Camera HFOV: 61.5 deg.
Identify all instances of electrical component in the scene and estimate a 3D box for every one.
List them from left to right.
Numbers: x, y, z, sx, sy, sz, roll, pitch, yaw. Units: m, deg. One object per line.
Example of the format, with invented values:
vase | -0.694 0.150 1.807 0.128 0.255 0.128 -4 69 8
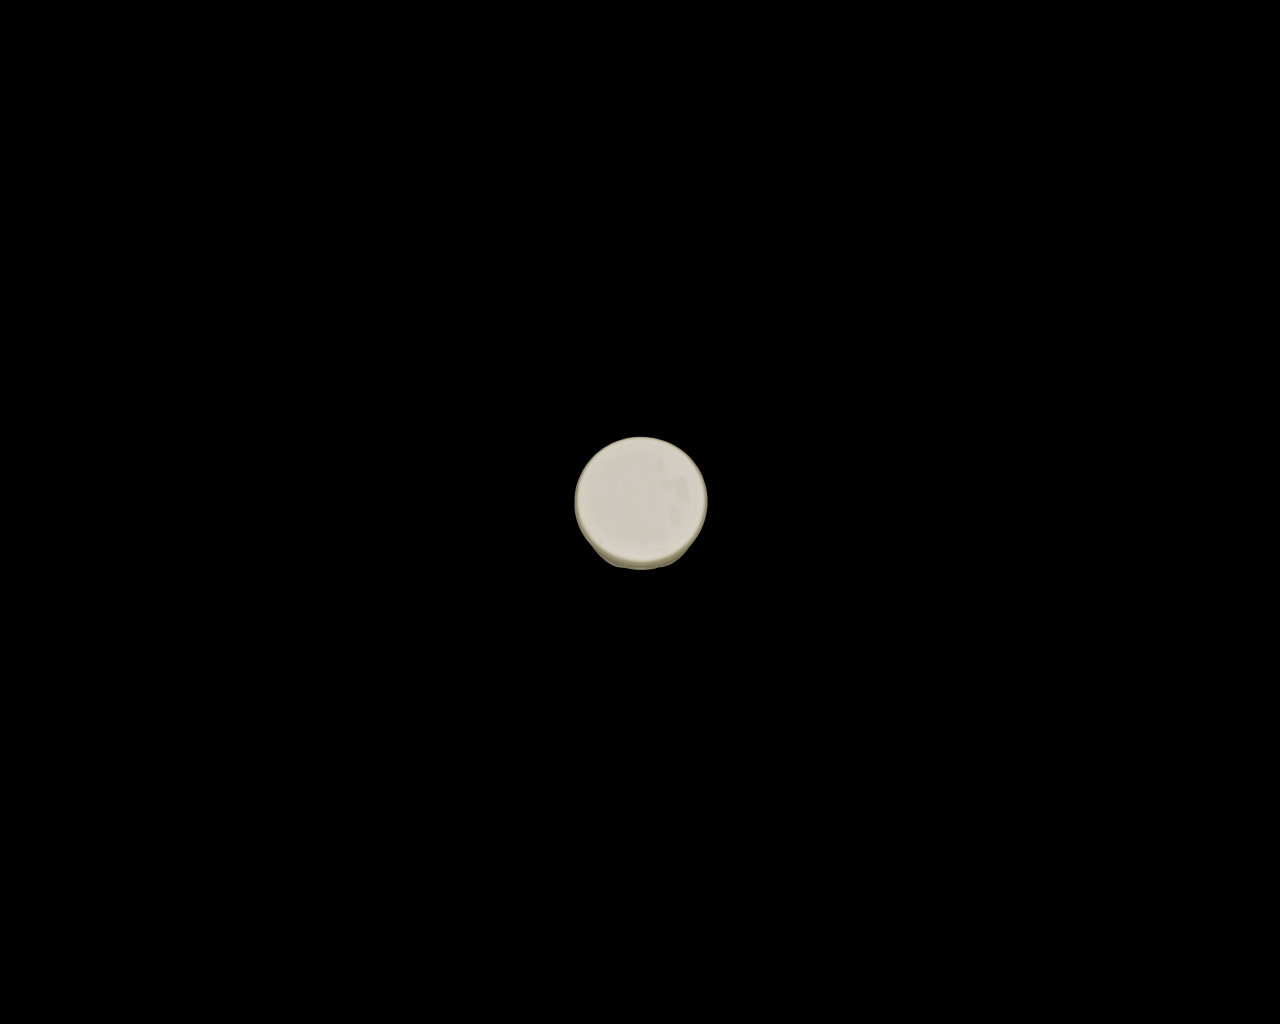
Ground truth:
electrical component | 0.001 -0.003 0.650 0.080 0.080 0.051 0 -13 0
